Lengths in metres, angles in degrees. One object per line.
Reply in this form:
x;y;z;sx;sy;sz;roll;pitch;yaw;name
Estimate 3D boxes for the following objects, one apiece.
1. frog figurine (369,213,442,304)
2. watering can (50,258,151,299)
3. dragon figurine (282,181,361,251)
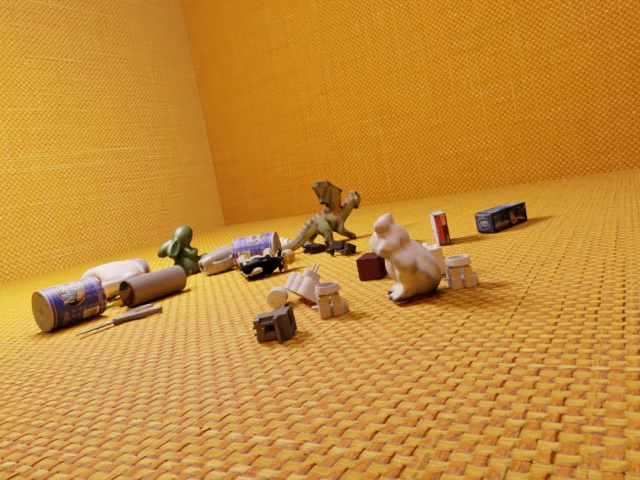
0.157;0.026;0.948;0.122;0.159;0.138;-6;6;24;frog figurine
-0.674;0.127;1.596;0.346;0.103;0.226;-6;7;38;watering can
0.006;-0.094;1.872;0.413;0.241;0.122;-13;10;-38;dragon figurine
